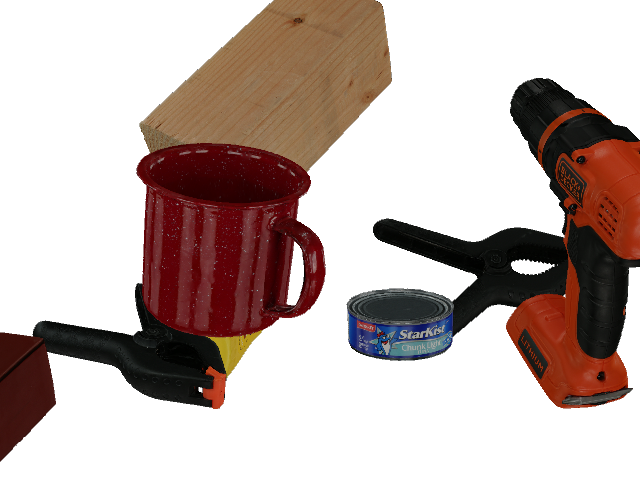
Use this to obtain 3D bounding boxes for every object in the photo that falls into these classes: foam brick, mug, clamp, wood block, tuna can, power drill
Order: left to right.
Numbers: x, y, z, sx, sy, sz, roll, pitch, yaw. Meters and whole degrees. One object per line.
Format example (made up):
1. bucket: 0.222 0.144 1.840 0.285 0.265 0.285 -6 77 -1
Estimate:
1. foam brick: -0.214 0.100 0.679 0.053 0.051 0.078 6 29 22
2. clamp: -0.134 0.083 0.869 0.172 0.039 0.120 22 36 26
3. mug: -0.046 0.004 0.580 0.117 0.081 0.093 22 28 30
4. wood block: -0.038 -0.115 0.877 0.091 0.205 0.090 27 -30 28
5. tuna can: 0.064 0.067 0.857 0.086 0.034 0.086 -1 14 0
6. clamp: 0.163 0.038 1.020 0.210 0.164 0.036 -2 -43 -5
7. power drill: 0.167 0.003 0.714 0.057 0.188 0.184 -8 35 -11

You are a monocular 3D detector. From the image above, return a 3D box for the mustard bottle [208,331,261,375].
1. mustard bottle: -0.079 0.061 1.117 0.058 0.096 0.191 10 30 19
